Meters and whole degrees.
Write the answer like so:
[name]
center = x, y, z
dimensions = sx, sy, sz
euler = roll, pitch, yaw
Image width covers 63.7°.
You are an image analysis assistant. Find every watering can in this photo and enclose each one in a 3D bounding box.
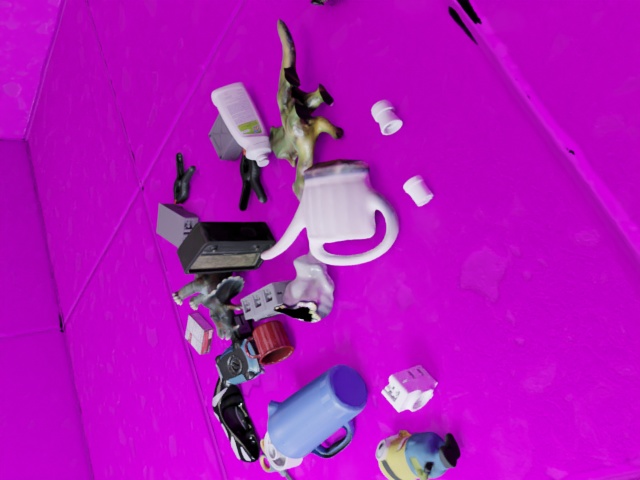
[watering can]
center = 0.003, -0.056, 1.108
dimensions = 0.346, 0.224, 0.104
euler = -4, 0, 30

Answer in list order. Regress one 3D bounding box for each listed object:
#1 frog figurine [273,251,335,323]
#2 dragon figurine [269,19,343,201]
[frog figurine]
center = -0.023, 0.103, 1.193
dimensions = 0.121, 0.163, 0.135
euler = 33, -37, -22
[dragon figurine]
center = -0.075, -0.287, 1.223
dimensions = 0.122, 0.416, 0.239
euler = -5, -21, -33
